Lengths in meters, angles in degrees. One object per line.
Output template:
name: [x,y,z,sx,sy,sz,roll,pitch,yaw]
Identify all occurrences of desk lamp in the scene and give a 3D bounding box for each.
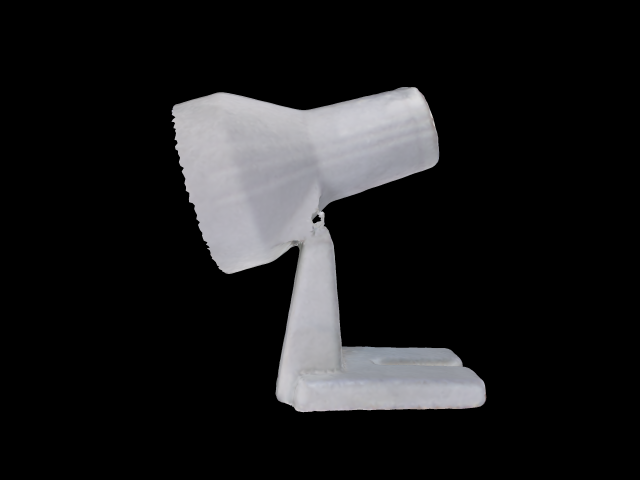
desk lamp: [0.004,0.001,0.400,0.203,0.213,0.118,0,4,-2]
